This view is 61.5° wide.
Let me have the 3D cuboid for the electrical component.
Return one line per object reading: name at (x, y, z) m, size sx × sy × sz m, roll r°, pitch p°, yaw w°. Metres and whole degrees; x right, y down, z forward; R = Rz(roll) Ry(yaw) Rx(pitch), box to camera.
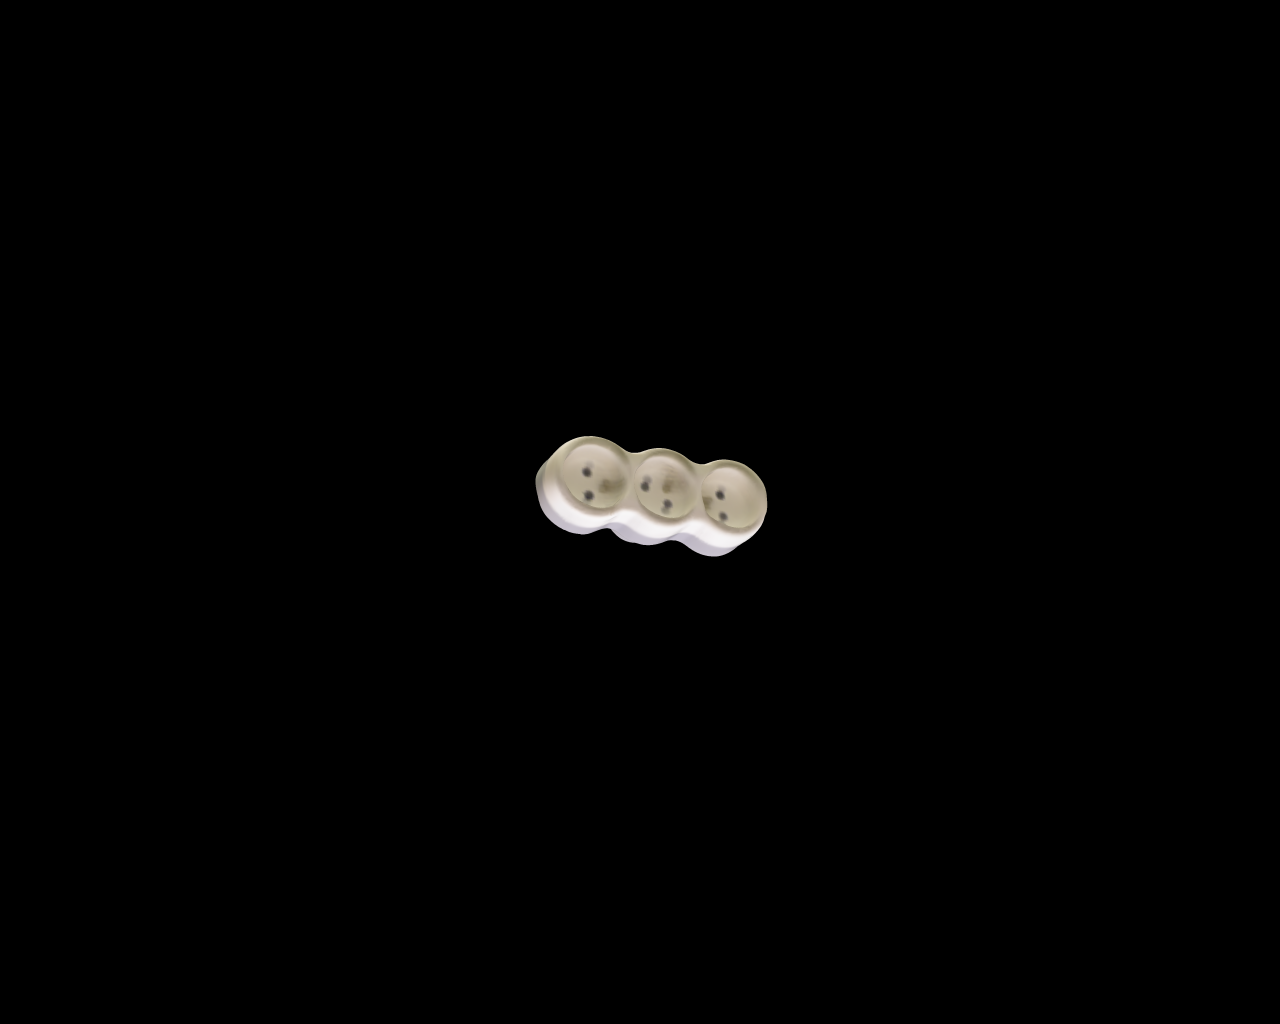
electrical component at (0.001, -0.003, 0.650) m, size 0.138 × 0.052 × 0.073 m, roll 9°, pitch -23°, yaw -22°
